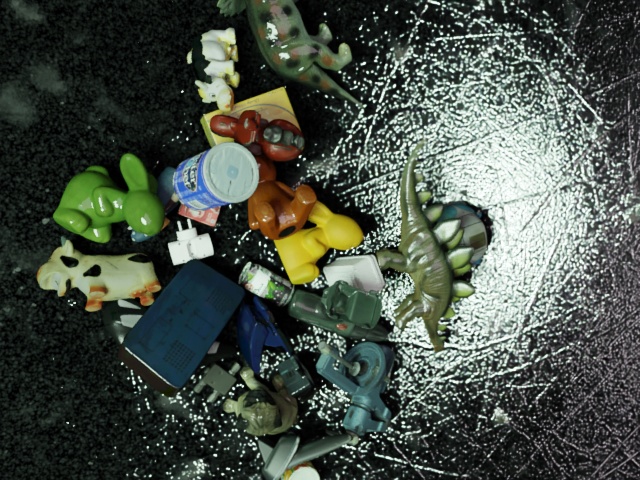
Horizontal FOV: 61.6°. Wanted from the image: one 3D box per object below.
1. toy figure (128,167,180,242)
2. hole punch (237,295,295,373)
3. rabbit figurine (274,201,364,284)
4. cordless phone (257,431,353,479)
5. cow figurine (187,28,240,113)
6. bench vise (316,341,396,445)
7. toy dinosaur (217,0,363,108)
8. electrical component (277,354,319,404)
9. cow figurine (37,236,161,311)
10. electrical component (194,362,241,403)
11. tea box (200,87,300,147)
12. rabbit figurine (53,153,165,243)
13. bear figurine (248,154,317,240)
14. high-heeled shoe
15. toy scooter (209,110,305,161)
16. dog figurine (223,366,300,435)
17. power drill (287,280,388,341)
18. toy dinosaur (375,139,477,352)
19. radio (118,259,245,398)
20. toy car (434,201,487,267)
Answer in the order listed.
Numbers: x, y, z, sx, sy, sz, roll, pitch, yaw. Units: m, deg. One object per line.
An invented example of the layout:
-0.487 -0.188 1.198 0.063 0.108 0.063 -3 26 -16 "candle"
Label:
-0.300 -0.062 1.005 0.057 0.064 0.154 30 82 -28 "toy figure"
-0.121 0.182 1.049 0.092 0.142 0.115 -28 113 -11 "hole punch"
-0.002 -0.003 1.083 0.173 0.122 0.162 -20 77 3 "rabbit figurine"
-0.029 0.418 1.076 0.184 0.146 0.089 -15 70 -9 "cordless phone"
-0.201 -0.312 0.997 0.098 0.068 0.167 -1 65 -2 "cow figurine"
0.065 0.294 1.110 0.240 0.129 0.223 44 71 -34 "bench vise"
-0.069 -0.402 1.043 0.192 0.131 0.404 -29 106 -3 "toy dinosaur"
-0.048 0.273 1.072 0.048 0.119 0.075 -31 60 -1 "electrical component"
-0.396 0.058 0.960 0.195 0.085 0.127 -2 52 -31 "cow figurine"
-0.205 0.276 1.079 0.063 0.021 0.094 42 80 -16 "electrical component"
-0.135 -0.222 1.050 0.170 0.068 0.098 -26 101 -17 "tea box"
-0.344 -0.062 0.949 0.170 0.121 0.159 12 69 11 "rabbit figurine"
-0.098 -0.102 1.010 0.120 0.132 0.196 -21 69 -15 "bear figurine"
-0.286 0.171 1.036 0.248 0.086 0.145 4 61 -36 "high-heeled shoe"
-0.101 -0.189 0.957 0.184 0.135 0.075 11 91 -22 "toy scooter"
-0.091 0.338 1.033 0.172 0.191 0.121 19 87 -20 "dog figurine"
0.057 0.145 1.067 0.232 0.207 0.086 19 77 -7 "power drill"
0.217 0.033 1.131 0.199 0.105 0.470 -16 107 6 "toy dinosaur"
-0.248 0.151 0.973 0.131 0.073 0.229 36 50 -6 "radio"
0.321 -0.005 1.201 0.109 0.103 0.161 -17 97 -16 "toy car"
